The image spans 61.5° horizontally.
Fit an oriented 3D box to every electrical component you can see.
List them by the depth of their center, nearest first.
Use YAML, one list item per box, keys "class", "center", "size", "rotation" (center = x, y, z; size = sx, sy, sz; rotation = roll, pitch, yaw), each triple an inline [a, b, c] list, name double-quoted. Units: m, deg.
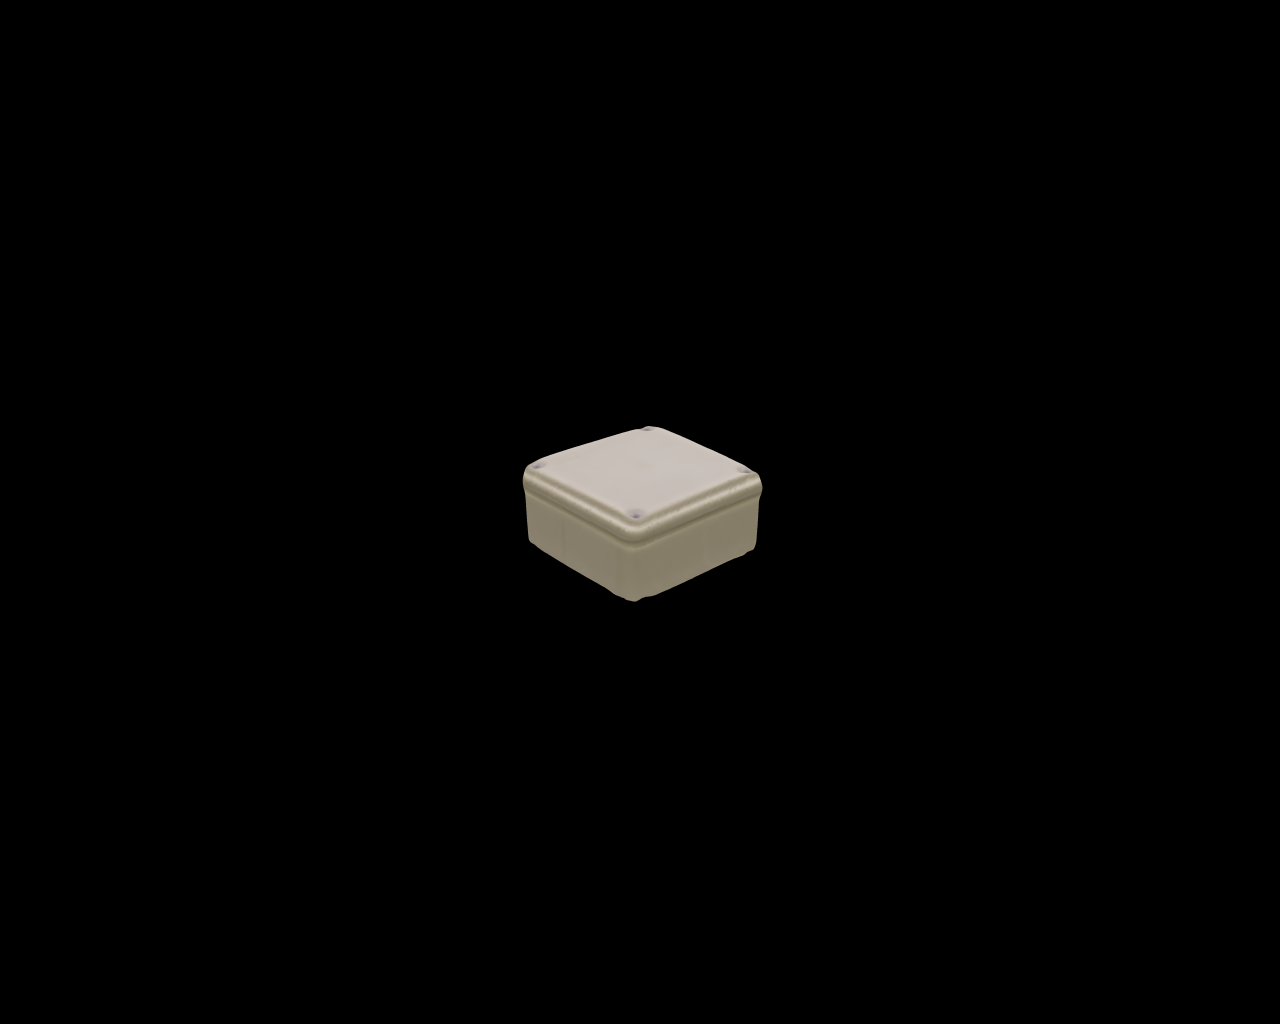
- class: "electrical component"
  center: [0.001, -0.003, 0.650]
  size: [0.109, 0.056, 0.109]
  rotation: [-21, 33, -36]
